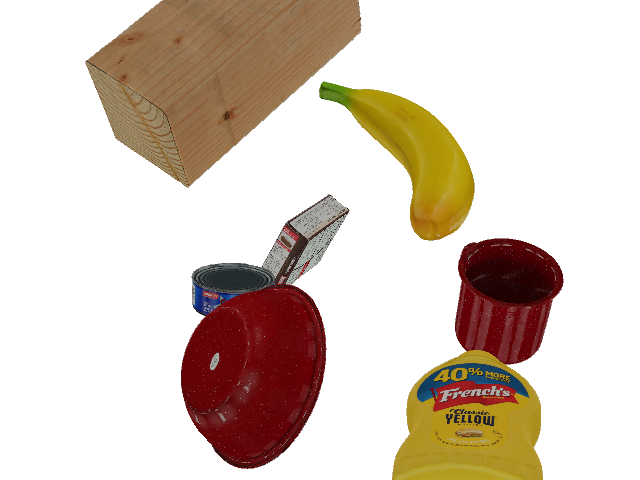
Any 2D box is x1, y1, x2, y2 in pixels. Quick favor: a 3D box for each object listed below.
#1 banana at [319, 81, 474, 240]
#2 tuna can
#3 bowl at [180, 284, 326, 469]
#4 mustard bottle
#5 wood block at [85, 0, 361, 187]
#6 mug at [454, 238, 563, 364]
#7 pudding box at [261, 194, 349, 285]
[{"bbox_3d":[0.058,-0.051,0.673,0.069,0.037,0.198,-7,31,-16],"label":"banana"},{"bbox_3d":[-0.090,0.052,1.098,0.086,0.034,0.086,3,17,-1],"label":"tuna can"},{"bbox_3d":[-0.069,0.107,0.896,0.055,0.162,0.162,23,-14,-37],"label":"bowl"},{"bbox_3d":[0.108,0.130,0.758,0.096,0.058,0.191,0,22,11],"label":"mustard bottle"},{"bbox_3d":[-0.069,-0.153,0.842,0.090,0.205,0.091,34,-25,27],"label":"wood block"},{"bbox_3d":[0.161,0.051,0.977,0.093,0.081,0.117,-16,43,-22],"label":"mug"},{"bbox_3d":[-0.020,0.002,1.291,0.039,0.090,0.113,36,33,10],"label":"pudding box"}]
